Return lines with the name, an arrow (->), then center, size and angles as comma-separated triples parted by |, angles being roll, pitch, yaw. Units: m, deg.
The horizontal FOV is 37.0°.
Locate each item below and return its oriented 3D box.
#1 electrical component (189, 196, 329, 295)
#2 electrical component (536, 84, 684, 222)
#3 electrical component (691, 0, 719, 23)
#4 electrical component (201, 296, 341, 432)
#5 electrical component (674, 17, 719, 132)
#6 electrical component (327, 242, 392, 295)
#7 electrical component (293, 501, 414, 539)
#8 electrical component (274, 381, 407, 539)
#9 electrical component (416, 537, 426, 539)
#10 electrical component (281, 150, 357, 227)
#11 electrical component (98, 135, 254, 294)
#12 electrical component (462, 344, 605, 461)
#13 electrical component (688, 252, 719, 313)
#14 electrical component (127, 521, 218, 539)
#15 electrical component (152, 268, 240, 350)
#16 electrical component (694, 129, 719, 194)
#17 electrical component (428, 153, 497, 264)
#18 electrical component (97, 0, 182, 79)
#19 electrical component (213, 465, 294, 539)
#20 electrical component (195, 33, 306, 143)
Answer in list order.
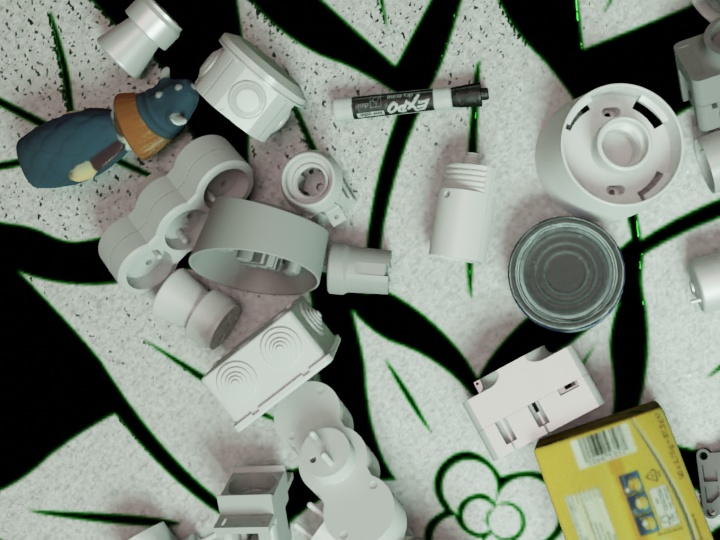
electrical component -> -0.074, -0.016, 0.811 | 0.099, 0.099, 0.064 | 15, 83, 12
electrical component -> 0.185, -0.087, 0.793 | 0.099, 0.064, 0.099 | 0, 85, -3
electrical component -> 0.274, -0.209, 0.781 | 0.055, 0.048, 0.066 | -45, 79, -2
electrical component -> -0.066, 0.066, 0.802 | 0.100, 0.099, 0.048 | -38, 93, 6
electrical component -> 0.275, -0.146, 0.761 | 0.089, 0.055, 0.050 | -18, 44, 9
electrical component -> 0.000, 0.000, 0.823 | 0.046, 0.040, 0.040 | 5, 87, 5
electrical component -> -0.013, 0.207, 0.808 | 0.079, 0.043, 0.077 | 36, 93, 11
electrical component -> -0.020, 0.137, 0.774 | 0.052, 0.073, 0.138 | -32, 56, -1
electrical component -> 0.053, 0.237, 0.766 | 0.062, 0.096, 0.061 | 18, 90, 11
electrical component -> -0.033, -0.065, 0.825 | 0.048, 0.055, 0.066 | -31, 81, 7
electrical component -> -0.153, -0.053, 0.851 | 0.138, 0.052, 0.073 | -45, 55, 5
electrical component -> 0.125, 0.092, 0.786 | 0.089, 0.050, 0.055 | -29, 81, 7
electrical component -> 0.272, 0.004, 0.769 | 0.078, 0.040, 0.040 | -15, 83, 9
electrical component -> -0.139, 0.230, 0.831 | 0.079, 0.044, 0.077 | -30, 81, 8
electrical component -> -0.128, 0.031, 0.843 | 0.055, 0.045, 0.045 | 31, 92, 11
electrical component -> 0.287, -0.088, 0.771 | 0.081, 0.043, 0.043 | -19, 83, 9
electrical component -> 0.079, -0.048, 0.808 | 0.043, 0.043, 0.081 | 9, 88, 12
electrical component -> -0.177, -0.189, 0.868 | 0.055, 0.045, 0.045 | -44, 79, 5
electrical component -> -0.077, 0.186, 0.810 | 0.042, 0.081, 0.063 | -3, 108, 11
electrical component -> -0.085, -0.141, 0.830 | 0.080, 0.080, 0.051 | 43, 100, 11
